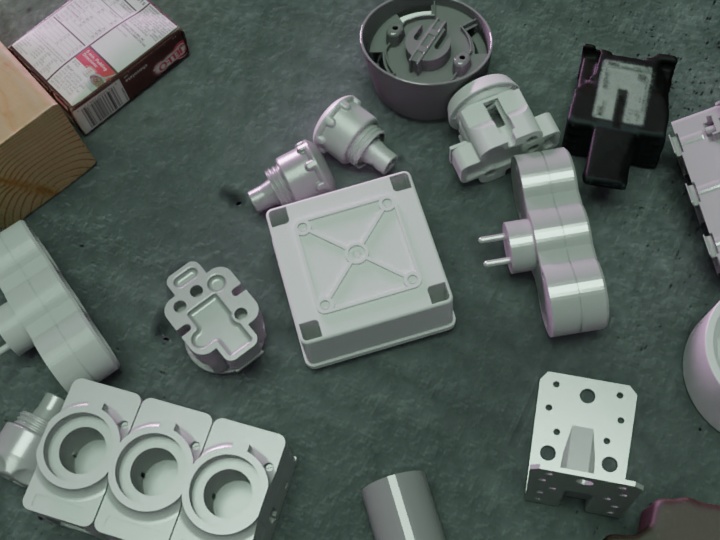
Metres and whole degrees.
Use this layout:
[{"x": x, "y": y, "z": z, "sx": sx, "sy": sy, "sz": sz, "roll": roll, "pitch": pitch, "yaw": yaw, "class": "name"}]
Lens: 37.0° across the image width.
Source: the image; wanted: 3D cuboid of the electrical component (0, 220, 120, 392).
[{"x": -0.235, "y": 0.036, "z": 0.759, "sx": 0.074, "sy": 0.052, "sz": 0.138, "roll": -34, "pitch": 67, "yaw": -10, "class": "electrical component"}]

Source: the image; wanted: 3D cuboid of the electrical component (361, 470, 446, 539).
[{"x": 0.032, "y": 0.172, "z": 0.677, "sx": 0.043, "sy": 0.043, "sz": 0.081, "roll": -16, "pitch": 65, "yaw": -2, "class": "electrical component"}]

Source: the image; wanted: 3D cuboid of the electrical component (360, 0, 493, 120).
[{"x": 0.051, "y": -0.165, "z": 0.818, "sx": 0.099, "sy": 0.064, "sz": 0.099, "roll": -2, "pitch": 65, "yaw": 4, "class": "electrical component"}]

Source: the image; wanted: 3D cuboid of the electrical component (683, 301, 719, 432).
[{"x": 0.271, "y": 0.057, "z": 0.699, "sx": 0.108, "sy": 0.060, "sz": 0.108, "roll": -2, "pitch": 66, "yaw": 4, "class": "electrical component"}]

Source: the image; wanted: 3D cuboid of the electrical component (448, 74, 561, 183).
[{"x": 0.099, "y": -0.106, "z": 0.791, "sx": 0.078, "sy": 0.058, "sz": 0.057, "roll": -22, "pitch": 68, "yaw": -4, "class": "electrical component"}]

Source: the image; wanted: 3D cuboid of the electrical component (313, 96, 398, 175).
[{"x": -0.001, "y": -0.096, "z": 0.804, "sx": 0.062, "sy": 0.048, "sz": 0.048, "roll": 39, "pitch": 74, "yaw": 12, "class": "electrical component"}]

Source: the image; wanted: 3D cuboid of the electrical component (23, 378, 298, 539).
[{"x": -0.128, "y": 0.136, "z": 0.698, "sx": 0.150, "sy": 0.061, "sz": 0.089, "roll": 14, "pitch": 68, "yaw": 11, "class": "electrical component"}]

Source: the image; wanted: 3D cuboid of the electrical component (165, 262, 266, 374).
[{"x": -0.097, "y": 0.038, "z": 0.743, "sx": 0.058, "sy": 0.057, "sz": 0.078, "roll": -37, "pitch": 68, "yaw": -12, "class": "electrical component"}]

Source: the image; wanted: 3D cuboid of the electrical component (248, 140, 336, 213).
[{"x": -0.052, "y": -0.064, "z": 0.793, "sx": 0.062, "sy": 0.048, "sz": 0.048, "roll": -27, "pitch": 66, "yaw": 0, "class": "electrical component"}]

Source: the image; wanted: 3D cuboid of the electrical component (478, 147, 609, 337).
[{"x": 0.121, "y": -0.018, "z": 0.751, "sx": 0.074, "sy": 0.052, "sz": 0.138, "roll": -9, "pitch": 64, "yaw": 1, "class": "electrical component"}]

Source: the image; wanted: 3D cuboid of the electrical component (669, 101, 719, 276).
[{"x": 0.262, "y": -0.055, "z": 0.745, "sx": 0.063, "sy": 0.079, "sz": 0.121, "roll": -19, "pitch": 64, "yaw": 18, "class": "electrical component"}]

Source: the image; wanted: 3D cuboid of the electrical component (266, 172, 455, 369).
[{"x": 0.000, "y": 0.000, "z": 0.752, "sx": 0.109, "sy": 0.056, "sz": 0.108, "roll": -16, "pitch": 65, "yaw": -2, "class": "electrical component"}]

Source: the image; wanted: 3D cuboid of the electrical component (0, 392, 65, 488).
[{"x": -0.220, "y": 0.114, "z": 0.727, "sx": 0.043, "sy": 0.043, "sz": 0.062, "roll": 21, "pitch": 68, "yaw": 14, "class": "electrical component"}]
